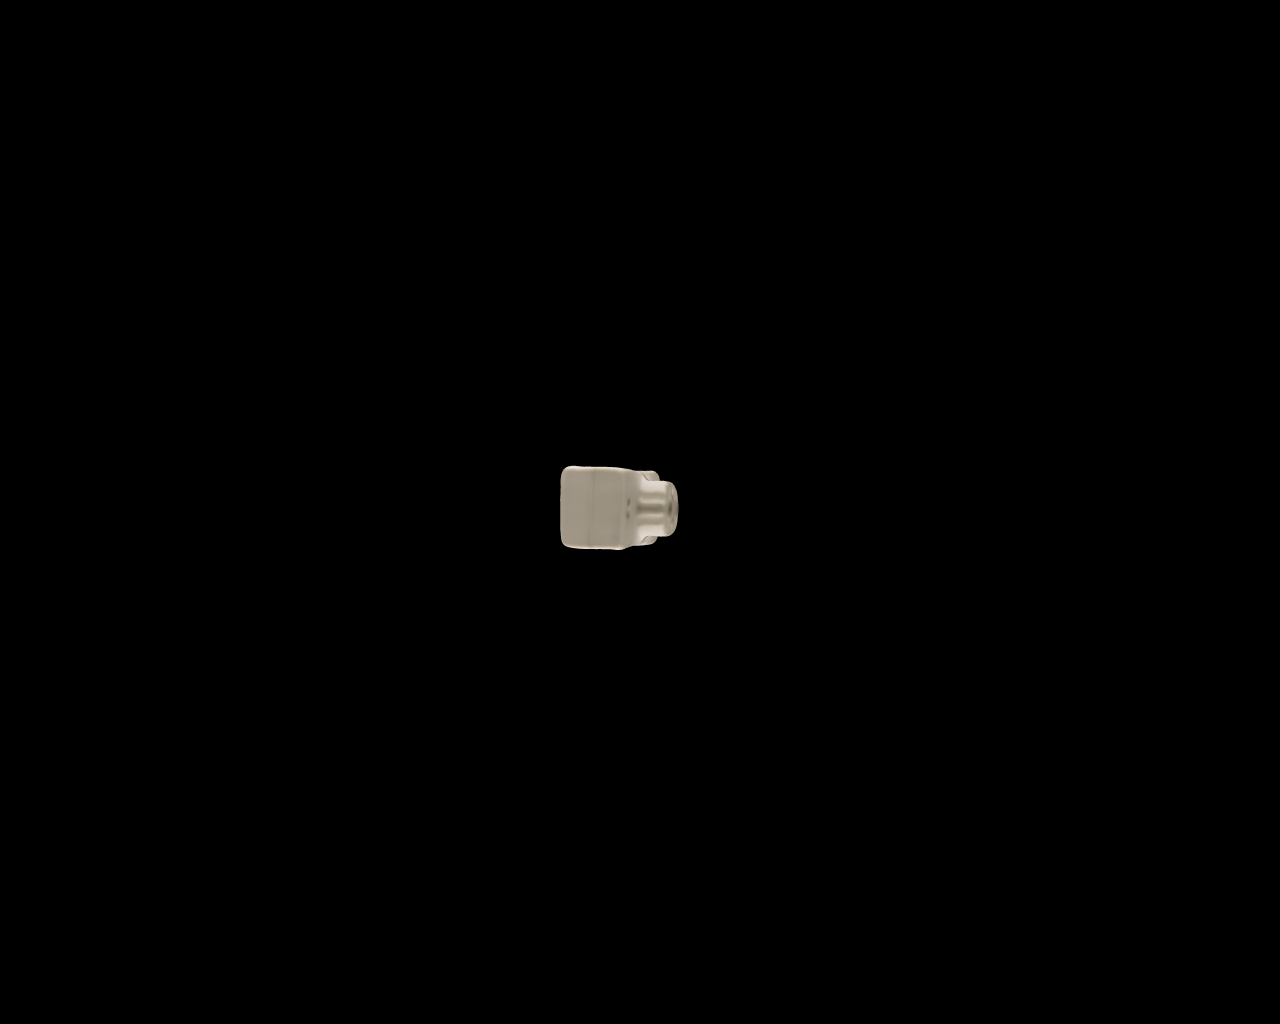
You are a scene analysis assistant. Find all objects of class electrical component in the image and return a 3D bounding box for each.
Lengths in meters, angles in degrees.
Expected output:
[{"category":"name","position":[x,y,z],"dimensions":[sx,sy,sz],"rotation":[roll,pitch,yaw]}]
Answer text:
[{"category":"electrical component","position":[0.001,-0.003,0.650],"dimensions":[0.076,0.047,0.083],"rotation":[0,0,15]}]
